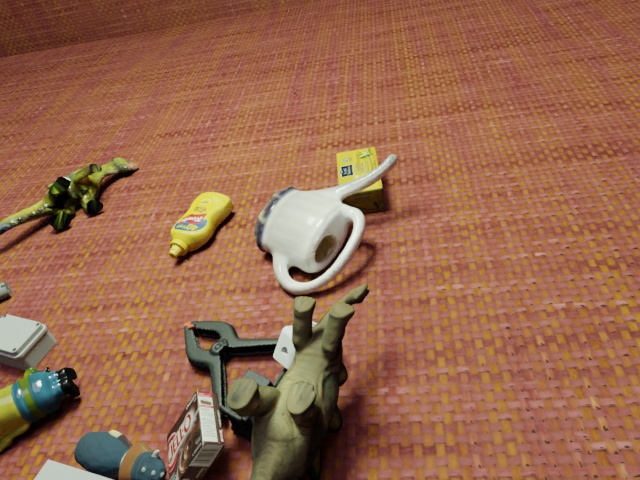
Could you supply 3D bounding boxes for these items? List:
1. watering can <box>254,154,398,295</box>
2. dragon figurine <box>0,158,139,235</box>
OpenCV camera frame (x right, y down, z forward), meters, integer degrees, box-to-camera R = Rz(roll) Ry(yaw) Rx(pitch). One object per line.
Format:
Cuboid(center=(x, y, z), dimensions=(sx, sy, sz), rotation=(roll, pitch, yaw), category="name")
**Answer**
Cuboid(center=(0.003, -0.053, 1.052), dimensions=(0.226, 0.102, 0.352), rotation=(20, 69, 32), category="watering can")
Cuboid(center=(-0.691, -0.126, 1.395), dimensions=(0.413, 0.120, 0.245), rotation=(-27, 24, -17), category="dragon figurine")
